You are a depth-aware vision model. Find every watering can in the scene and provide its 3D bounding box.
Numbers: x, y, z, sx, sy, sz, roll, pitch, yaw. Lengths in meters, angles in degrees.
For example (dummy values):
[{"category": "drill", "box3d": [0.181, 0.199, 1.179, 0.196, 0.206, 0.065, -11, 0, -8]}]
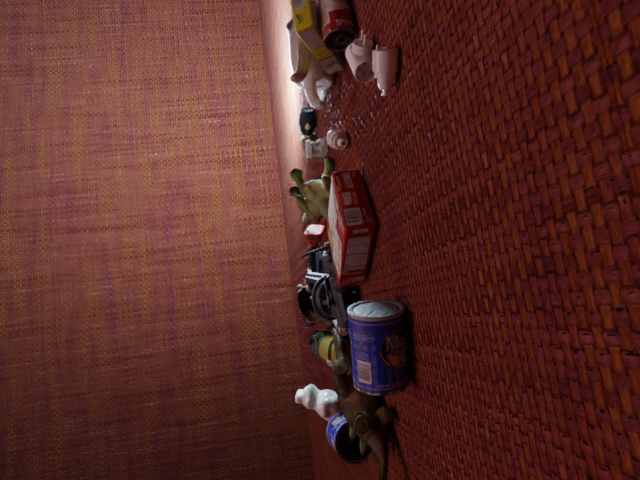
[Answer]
[{"category": "watering can", "box3d": [-0.027, -0.440, 1.251, 0.349, 0.104, 0.224, -21, -77, -80]}]

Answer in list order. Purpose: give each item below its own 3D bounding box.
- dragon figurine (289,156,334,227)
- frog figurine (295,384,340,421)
[{"category": "dragon figurine", "box3d": [0.004, -0.073, 1.442, 0.401, 0.122, 0.248, 95, 158, -57]}, {"category": "frog figurine", "box3d": [0.006, 0.506, 1.593, 0.138, 0.160, 0.122, -151, 54, -79]}]
